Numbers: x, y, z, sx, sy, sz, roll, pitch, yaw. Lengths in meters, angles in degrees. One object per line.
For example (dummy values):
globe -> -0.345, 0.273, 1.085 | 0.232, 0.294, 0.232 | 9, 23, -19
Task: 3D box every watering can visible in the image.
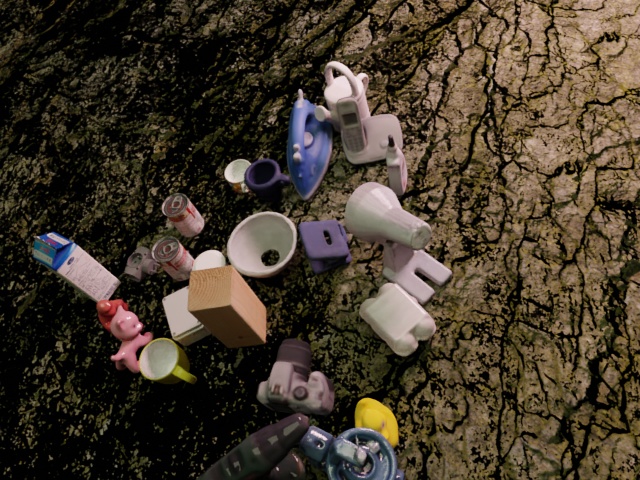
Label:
watering can -> 0.059, -0.357, 1.426 | 0.100, 0.194, 0.173 | 11, 63, 21

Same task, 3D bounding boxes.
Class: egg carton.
egg carton -> 0.157, 0.160, 1.161 | 0.107, 0.069, 0.150 | -40, 58, -10

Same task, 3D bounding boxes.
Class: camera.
camera -> -0.045, 0.267, 1.132 | 0.143, 0.101, 0.137 | 2, 60, 16

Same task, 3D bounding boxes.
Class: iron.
iron -> -0.041, -0.240, 1.414 | 0.118, 0.142, 0.258 | -4, 59, 13

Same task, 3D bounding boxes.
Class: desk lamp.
desk lamp -> 0.161, -0.001, 1.171 | 0.202, 0.214, 0.118 | 37, 75, 30

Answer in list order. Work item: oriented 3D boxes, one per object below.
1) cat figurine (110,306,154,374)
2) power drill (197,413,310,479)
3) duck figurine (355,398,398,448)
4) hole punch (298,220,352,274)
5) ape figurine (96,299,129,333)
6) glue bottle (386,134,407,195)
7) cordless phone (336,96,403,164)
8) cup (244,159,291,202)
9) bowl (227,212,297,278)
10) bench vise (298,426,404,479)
cat figurine -> -0.427, 0.214, 1.258 | 0.067, 0.118, 0.128 | 1, 60, 16
power drill -> -0.097, 0.395, 1.004 | 0.229, 0.209, 0.075 | -32, 57, -5
duck figurine -> 0.099, 0.337, 1.059 | 0.077, 0.086, 0.104 | -29, 56, -3
hole punch -> 0.012, 0.005, 1.282 | 0.101, 0.091, 0.108 | -21, 56, 2
ape figurine -> -0.480, 0.168, 1.316 | 0.076, 0.092, 0.078 | 15, 65, 23
glue bottle -> 0.170, -0.178, 1.300 | 0.037, 0.173, 0.078 | -1, 59, 15
cordless phone -> 0.116, -0.273, 1.365 | 0.147, 0.185, 0.094 | -13, 57, 7
cup -> -0.117, -0.135, 1.400 | 0.117, 0.095, 0.092 | 10, 63, 21
bowl -> -0.124, 0.023, 1.318 | 0.167, 0.075, 0.167 | -7, 58, 11
bench vise -> 0.032, 0.375, 0.974 | 0.207, 0.220, 0.121 | 0, 60, 16
